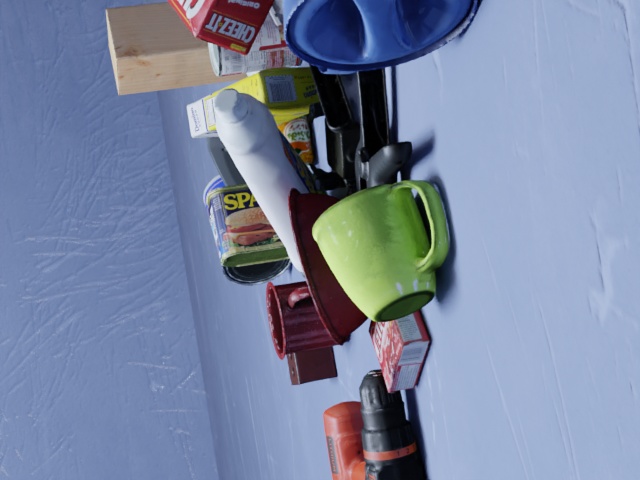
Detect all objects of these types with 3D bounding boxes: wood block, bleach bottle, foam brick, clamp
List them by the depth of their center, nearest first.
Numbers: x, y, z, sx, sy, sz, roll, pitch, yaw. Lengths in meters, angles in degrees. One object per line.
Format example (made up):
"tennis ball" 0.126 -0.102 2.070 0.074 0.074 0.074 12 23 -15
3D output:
"clamp" 0.054 -0.067 0.942 0.171 0.039 0.120 86 177 -45
"clamp" -0.009 -0.203 1.034 0.210 0.036 0.164 -98 -10 -70
"bleach bottle" -0.046 -0.067 1.105 0.250 0.068 0.102 55 -165 -55
"foam brick" -0.014 0.142 1.361 0.053 0.051 0.078 144 117 -76
"wood block" -0.185 -0.272 1.483 0.090 0.206 0.091 106 152 -63

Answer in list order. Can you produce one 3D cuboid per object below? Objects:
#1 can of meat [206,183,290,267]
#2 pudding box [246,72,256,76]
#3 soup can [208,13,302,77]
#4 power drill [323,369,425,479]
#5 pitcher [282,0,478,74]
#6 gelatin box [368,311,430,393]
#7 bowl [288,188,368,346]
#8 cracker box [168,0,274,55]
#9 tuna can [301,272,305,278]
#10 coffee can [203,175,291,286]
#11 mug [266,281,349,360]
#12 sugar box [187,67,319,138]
"can of meat" -0.076 -0.019 1.252 0.057 0.102 0.084 114 145 -68
"pudding box" -0.072 -0.240 1.391 0.113 0.039 0.090 -114 18 -56
"soup can" -0.078 -0.234 1.270 0.068 0.102 0.068 170 90 -78
"power drill" 0.053 0.216 1.100 0.188 0.057 0.184 180 81 -77
"pitcher" 0.019 -0.249 0.774 0.144 0.149 0.243 26 -131 -57
"gelatin box" 0.071 0.089 0.994 0.089 0.030 0.073 98 159 -53
"bowl" 0.021 0.019 1.039 0.162 0.055 0.162 -17 -90 -81
"cracker box" -0.080 -0.317 1.046 0.214 0.072 0.164 -59 40 22
"tuna can" -0.008 0.002 1.280 0.086 0.033 0.086 171 90 -78
"coffee can" -0.105 -0.020 1.535 0.103 0.102 0.140 96 161 -49
"mug" -0.013 0.083 1.245 0.117 0.081 0.093 102 156 -58
"sugar box" -0.067 -0.150 1.179 0.177 0.093 0.048 -15 84 57
